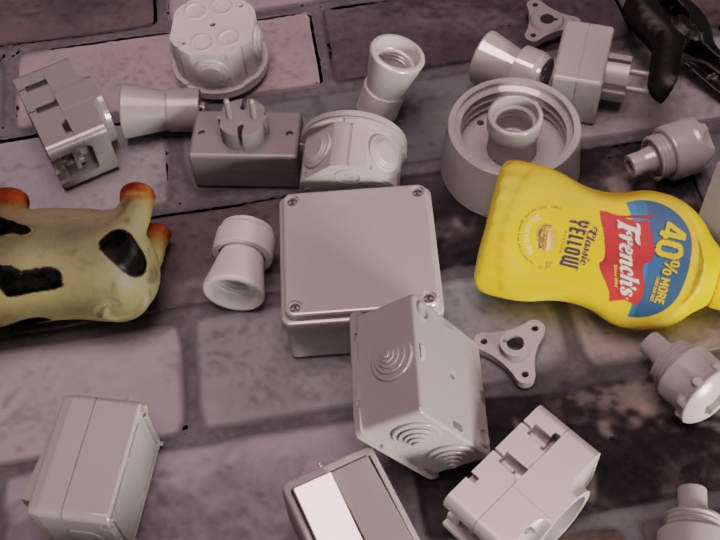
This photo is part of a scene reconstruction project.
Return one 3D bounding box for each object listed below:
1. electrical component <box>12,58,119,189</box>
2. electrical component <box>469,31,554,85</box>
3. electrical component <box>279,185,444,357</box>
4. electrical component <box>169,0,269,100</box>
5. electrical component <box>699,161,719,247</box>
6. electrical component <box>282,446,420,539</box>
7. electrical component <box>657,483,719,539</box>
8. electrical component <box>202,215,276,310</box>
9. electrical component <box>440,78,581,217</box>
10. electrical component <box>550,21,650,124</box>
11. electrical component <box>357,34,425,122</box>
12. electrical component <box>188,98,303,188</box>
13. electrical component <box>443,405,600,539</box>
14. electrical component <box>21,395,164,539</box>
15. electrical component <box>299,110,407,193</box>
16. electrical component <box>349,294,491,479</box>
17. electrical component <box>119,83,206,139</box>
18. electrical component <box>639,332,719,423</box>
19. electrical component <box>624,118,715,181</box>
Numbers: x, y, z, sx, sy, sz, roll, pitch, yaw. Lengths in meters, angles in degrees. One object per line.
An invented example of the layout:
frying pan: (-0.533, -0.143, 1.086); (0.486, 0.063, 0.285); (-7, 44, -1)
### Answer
electrical component: (-0.229, -0.118, 0.853); (0.056, 0.050, 0.089); (-25, 59, -13)
electrical component: (0.122, -0.162, 0.866); (0.055, 0.045, 0.045); (27, 62, 19)
electrical component: (0.000, 0.000, 0.757); (0.109, 0.056, 0.108); (-4, 56, 0)
electrical component: (-0.118, -0.185, 0.891); (0.080, 0.051, 0.080); (-2, 56, 3)
electrical component: (0.321, -0.005, 0.713); (0.186, 0.105, 0.060); (39, 66, 25)
electrical component: (-0.006, 0.154, 0.652); (0.062, 0.061, 0.096); (-23, 58, -12)
electrical component: (0.200, 0.160, 0.647); (0.043, 0.043, 0.062); (6, 56, 7)
electrical component: (-0.086, -0.005, 0.773); (0.045, 0.045, 0.055); (5, 56, 6)
electrical component: (0.115, -0.098, 0.814); (0.108, 0.060, 0.108); (-1, 56, 2)
electrical component: (0.194, -0.154, 0.855); (0.077, 0.047, 0.065); (12, 58, 11)
electrical component: (0.021, -0.147, 0.849); (0.044, 0.065, 0.044); (9, 50, -11)
electrical component: (-0.088, -0.104, 0.820); (0.083, 0.075, 0.047); (1, 56, 4)
electrical component: (0.102, 0.138, 0.662); (0.089, 0.050, 0.056); (-40, 63, -21)
electrical component: (-0.167, 0.123, 0.681); (0.061, 0.061, 0.096); (5, 57, 7)
electrical component: (-0.006, -0.078, 0.797); (0.080, 0.080, 0.051); (3, 62, 5)
electrical component: (0.039, 0.073, 0.680); (0.048, 0.100, 0.099); (-23, 51, 28)
electrical component: (-0.157, -0.128, 0.862); (0.065, 0.044, 0.044); (-1, 56, -3)
electrical component: (0.212, 0.067, 0.709); (0.048, 0.048, 0.062); (-31, 53, -17)
electrical component: (0.231, -0.087, 0.811); (0.062, 0.043, 0.043); (-19, 57, -8)
